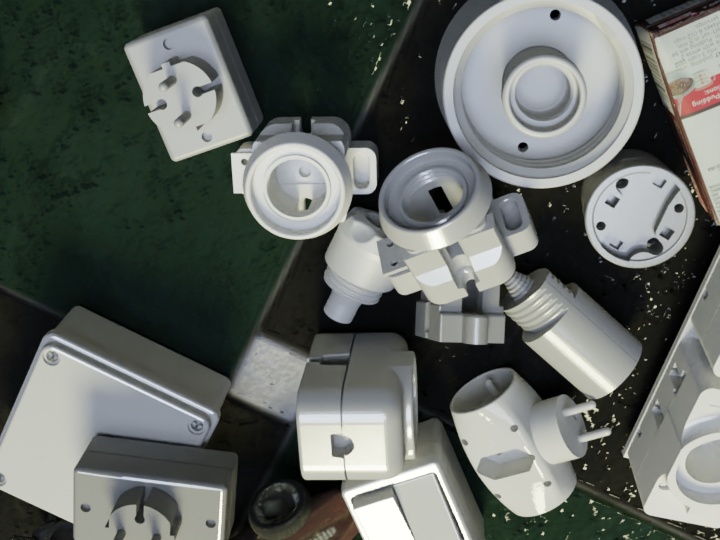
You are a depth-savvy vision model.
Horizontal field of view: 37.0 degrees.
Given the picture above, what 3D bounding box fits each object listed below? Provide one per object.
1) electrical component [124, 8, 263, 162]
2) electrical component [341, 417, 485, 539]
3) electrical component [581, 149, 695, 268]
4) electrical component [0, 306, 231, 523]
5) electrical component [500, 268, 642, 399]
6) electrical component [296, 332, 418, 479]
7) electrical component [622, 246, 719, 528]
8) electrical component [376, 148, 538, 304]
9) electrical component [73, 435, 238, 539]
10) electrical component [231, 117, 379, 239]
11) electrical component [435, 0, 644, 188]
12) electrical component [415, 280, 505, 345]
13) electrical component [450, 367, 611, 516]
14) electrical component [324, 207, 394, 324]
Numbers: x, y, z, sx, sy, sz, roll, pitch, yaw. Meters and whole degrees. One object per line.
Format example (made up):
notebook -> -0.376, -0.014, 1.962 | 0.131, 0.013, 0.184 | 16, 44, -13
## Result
electrical component -> -0.088, -0.092, 0.553 | 0.047, 0.076, 0.065 | -17, 108, 11
electrical component -> 0.030, 0.137, 0.637 | 0.062, 0.061, 0.096 | -20, 108, 12
electrical component -> 0.145, -0.035, 0.570 | 0.055, 0.047, 0.055 | 2, 110, 4
electrical component -> -0.149, 0.095, 0.639 | 0.109, 0.056, 0.108 | 27, 110, -5
electrical component -> 0.113, 0.030, 0.599 | 0.081, 0.043, 0.043 | 41, 109, -10
electrical component -> 0.001, 0.074, 0.597 | 0.059, 0.095, 0.053 | -1, 110, 6
electrical component -> 0.227, 0.056, 0.569 | 0.105, 0.060, 0.186 | 12, 120, -6
electrical component -> 0.043, -0.024, 0.537 | 0.078, 0.058, 0.057 | -20, 141, 12
electrical component -> -0.114, 0.132, 0.578 | 0.083, 0.075, 0.047 | 7, 111, 2
electrical component -> -0.031, -0.050, 0.575 | 0.078, 0.057, 0.058 | 0, 110, 5
electrical component -> 0.091, -0.093, 0.545 | 0.108, 0.060, 0.108 | 2, 110, 4
electrical component -> 0.055, 0.010, 0.589 | 0.048, 0.066, 0.055 | 2, 91, -14
electrical component -> 0.104, 0.094, 0.618 | 0.079, 0.043, 0.077 | -22, 108, 31
electrical component -> 0.000, 0.000, 0.598 | 0.043, 0.043, 0.062 | 25, 111, -4
